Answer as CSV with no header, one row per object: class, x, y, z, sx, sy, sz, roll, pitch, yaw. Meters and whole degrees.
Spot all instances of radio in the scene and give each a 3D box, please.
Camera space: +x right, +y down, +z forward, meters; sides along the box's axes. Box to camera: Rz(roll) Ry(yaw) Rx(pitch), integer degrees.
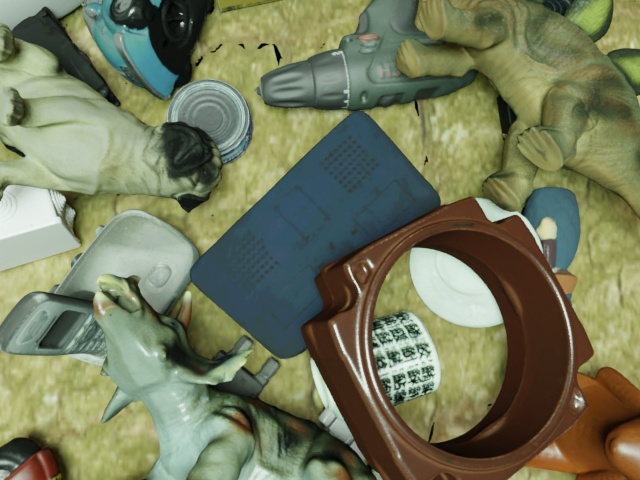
radio,-0.001,-0.002,0.528,0.131,0.073,0.229,45,84,2

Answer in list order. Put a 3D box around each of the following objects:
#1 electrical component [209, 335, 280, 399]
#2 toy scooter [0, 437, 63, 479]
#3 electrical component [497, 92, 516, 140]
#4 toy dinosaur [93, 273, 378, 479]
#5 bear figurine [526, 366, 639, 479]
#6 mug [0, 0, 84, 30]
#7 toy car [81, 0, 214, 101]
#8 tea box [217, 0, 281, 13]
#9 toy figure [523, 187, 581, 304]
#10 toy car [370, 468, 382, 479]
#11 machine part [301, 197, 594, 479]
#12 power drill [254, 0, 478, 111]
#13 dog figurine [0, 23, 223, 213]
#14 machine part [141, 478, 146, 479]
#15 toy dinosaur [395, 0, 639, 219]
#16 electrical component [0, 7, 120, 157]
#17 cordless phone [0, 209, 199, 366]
electrical component,-0.087,0.143,0.528,0.063,0.021,0.094,40,82,2
toy scooter,-0.285,0.277,0.475,0.135,0.075,0.184,44,86,3
electrical component,0.222,-0.134,0.569,0.078,0.045,0.102,0,82,-1
toy dinosaur,-0.030,0.190,0.426,0.405,0.192,0.131,35,115,-5
bear figurine,0.246,0.171,0.456,0.132,0.196,0.120,14,86,0
mug,-0.295,-0.262,0.532,0.107,0.109,0.081,-26,76,-20
toy car,-0.179,-0.228,0.534,0.103,0.109,0.161,9,73,16
tea box,-0.083,-0.342,0.568,0.098,0.068,0.169,-15,85,-5
toy figure,0.233,0.026,0.541,0.064,0.058,0.154,12,78,-27
toy car,0.135,0.267,0.508,0.202,0.056,0.073,32,76,0
machine part,0.105,0.081,0.434,0.201,0.087,0.201,-26,87,-20
power drill,0.048,-0.237,0.557,0.232,0.086,0.207,-1,79,-5
dog figurine,-0.198,-0.102,0.486,0.190,0.121,0.172,1,53,-44
machine part,-0.143,0.292,0.444,0.179,0.056,0.179,-8,77,37
toy dinosaur,0.229,-0.123,0.493,0.198,0.105,0.471,-39,94,-20
electrical component,-0.275,-0.145,0.538,0.115,0.058,0.134,-39,86,-5
cordless phone,-0.188,0.035,0.456,0.089,0.184,0.146,34,82,6
